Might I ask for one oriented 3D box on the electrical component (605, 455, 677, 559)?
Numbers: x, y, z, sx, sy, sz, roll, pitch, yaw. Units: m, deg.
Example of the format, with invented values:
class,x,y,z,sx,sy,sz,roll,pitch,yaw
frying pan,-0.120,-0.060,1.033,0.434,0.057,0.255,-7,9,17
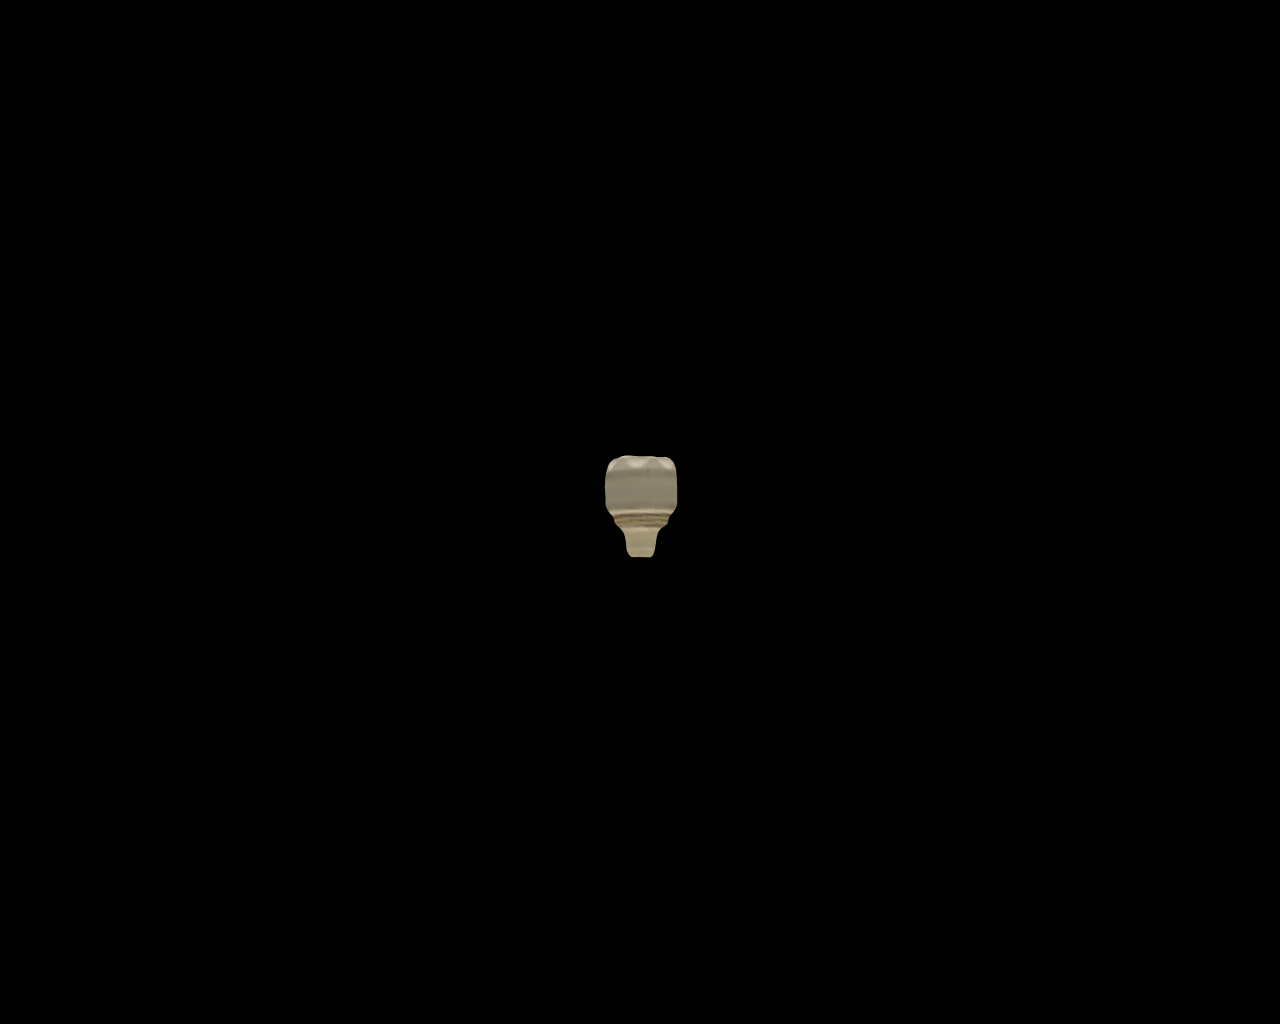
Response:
class,x,y,z,sx,sy,sz,roll,pitch,yaw
electrical component,0.001,-0.003,0.650,0.043,0.062,0.043,0,-5,0
